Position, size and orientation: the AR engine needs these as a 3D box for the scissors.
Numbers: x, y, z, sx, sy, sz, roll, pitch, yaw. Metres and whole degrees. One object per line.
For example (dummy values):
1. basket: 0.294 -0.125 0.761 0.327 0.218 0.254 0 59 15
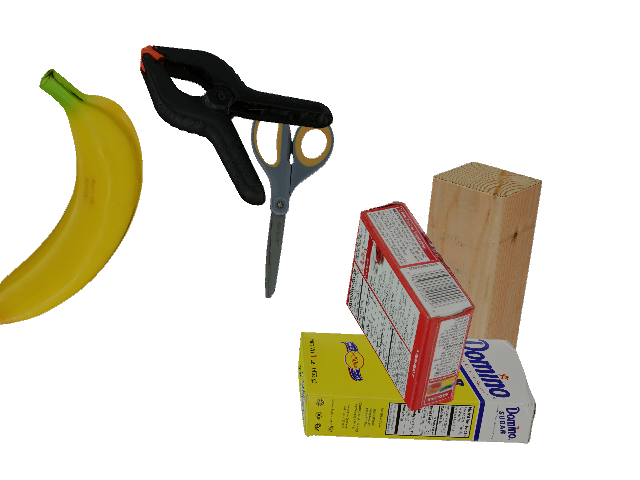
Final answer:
1. scissors: -0.024 -0.046 1.108 0.096 0.202 0.016 -8 -8 -9

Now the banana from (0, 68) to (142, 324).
1. banana: -0.147 -0.015 0.628 0.069 0.198 0.037 19 37 -10

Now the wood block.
1. wood block: 0.172 0.029 1.176 0.090 0.206 0.090 20 25 34

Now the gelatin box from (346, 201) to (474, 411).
1. gelatin box: 0.047 0.035 0.578 0.030 0.073 0.089 -12 44 -19

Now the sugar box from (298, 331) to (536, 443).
1. sugar box: 0.072 0.114 0.841 0.176 0.048 0.093 0 28 -4

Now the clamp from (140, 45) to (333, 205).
1. clamp: -0.076 -0.117 0.915 0.120 0.171 0.039 -40 -11 -35
